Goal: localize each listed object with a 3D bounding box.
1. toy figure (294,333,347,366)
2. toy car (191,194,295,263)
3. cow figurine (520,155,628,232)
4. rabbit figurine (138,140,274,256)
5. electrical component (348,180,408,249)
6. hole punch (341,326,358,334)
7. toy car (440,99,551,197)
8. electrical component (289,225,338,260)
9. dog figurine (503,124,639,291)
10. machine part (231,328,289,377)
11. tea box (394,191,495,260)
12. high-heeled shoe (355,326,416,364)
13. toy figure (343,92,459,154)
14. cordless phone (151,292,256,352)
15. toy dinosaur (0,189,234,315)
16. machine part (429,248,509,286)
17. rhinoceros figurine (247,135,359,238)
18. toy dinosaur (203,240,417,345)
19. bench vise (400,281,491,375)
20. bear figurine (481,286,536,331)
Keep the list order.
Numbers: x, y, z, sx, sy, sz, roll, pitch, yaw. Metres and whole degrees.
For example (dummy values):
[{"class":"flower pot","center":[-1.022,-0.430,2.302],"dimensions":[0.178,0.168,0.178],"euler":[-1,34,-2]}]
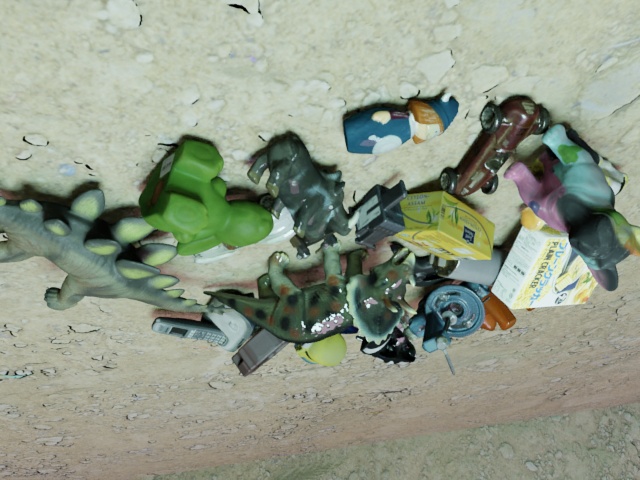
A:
[{"class":"toy figure","center":[0.000,0.205,1.054],"dimensions":[0.089,0.082,0.180],"euler":[23,161,-3]},{"class":"toy car","center":[-0.121,-0.015,0.836],"dimensions":[0.202,0.056,0.073],"euler":[-16,148,10]},{"class":"cow figurine","center":[0.426,-0.069,0.909],"dimensions":[0.098,0.068,0.167],"euler":[7,146,-37]},{"class":"rabbit figurine","center":[-0.152,-0.029,0.734],"dimensions":[0.170,0.121,0.159],"euler":[24,145,-33]},{"class":"electrical component","center":[0.101,-0.047,0.838],"dimensions":[0.047,0.075,0.119],"euler":[18,136,-37]},{"class":"hole punch","center":[0.015,0.153,1.126],"dimensions":[0.116,0.092,0.142],"euler":[-19,152,20]},{"class":"toy car","center":[0.248,-0.121,0.781],"dimensions":[0.089,0.053,0.202],"euler":[-2,147,-19]},{"class":"electrical component","center":[-0.002,-0.003,0.875],"dimensions":[0.078,0.045,0.102],"euler":[-26,177,32]},{"class":"dog figurine","center":[0.368,-0.042,0.743],"dimensions":[0.108,0.219,0.191],"euler":[-43,157,30]},{"class":"machine part","center":[-0.107,0.214,1.135],"dimensions":[0.179,0.056,0.179],"euler":[-40,172,-7]},{"class":"tea box","center":[0.204,-0.020,0.885],"dimensions":[0.098,0.068,0.169],"euler":[-2,161,44]},{"class":"high-heeled shoe","center":[0.155,0.206,1.071],"dimensions":[0.145,0.086,0.248],"euler":[20,163,-3]},{"class":"toy figure","center":[0.107,-0.147,0.693],"dimensions":[0.155,0.057,0.064],"euler":[-12,-172,-1]},{"class":"cordless phone","center":[-0.228,0.154,1.061],"dimensions":[0.184,0.089,0.146],"euler":[11,143,-24]},{"class":"toy dinosaur","center":[-0.319,0.034,0.786],"dimensions":[0.199,0.105,0.470],"euler":[-16,148,23]},{"class":"machine part","center":[0.300,0.044,1.041],"dimensions":[0.243,0.079,0.079],"euler":[13,142,-32]},{"class":"rhinoceros figurine","center":[-0.017,-0.066,0.756],"dimensions":[0.112,0.073,0.190],"euler":[-49,132,-9]},{"class":"toy dinosaur","center":[-0.013,0.115,0.952],"dimensions":[0.405,0.192,0.131],"euler":[-20,145,13]},{"class":"bench vise","center":[0.245,0.166,1.106],"dimensions":[0.224,0.128,0.240],"euler":[-28,-171,27]},{"class":"bear figurine","center":[0.385,0.163,1.214],"dimensions":[0.120,0.132,0.195],"euler":[-29,149,-24]}]
